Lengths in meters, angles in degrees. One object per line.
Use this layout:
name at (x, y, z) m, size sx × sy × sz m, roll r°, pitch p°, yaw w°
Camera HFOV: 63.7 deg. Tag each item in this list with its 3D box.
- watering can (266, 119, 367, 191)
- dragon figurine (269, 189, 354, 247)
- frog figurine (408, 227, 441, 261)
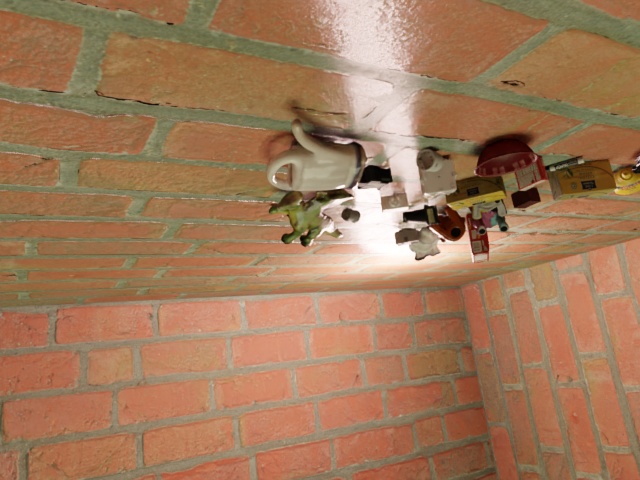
watering can at (0.001, -0.177, 1.144) m, size 0.225 × 0.105 × 0.343 m, roll -4°, pitch 167°, yaw -15°
dragon figurine at (0.005, -0.080, 1.586) m, size 0.239 × 0.124 × 0.410 m, roll -29°, pitch 157°, yaw 38°
frog figurine at (0.435, -0.005, 2.166) m, size 0.137 × 0.126 × 0.156 m, roll -4°, pitch 131°, yaw 21°
